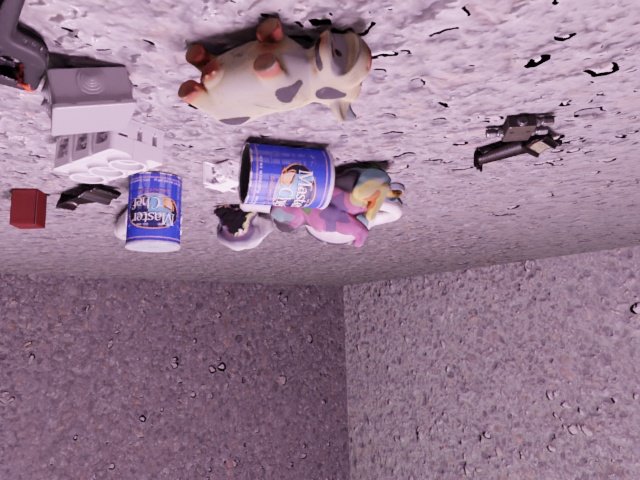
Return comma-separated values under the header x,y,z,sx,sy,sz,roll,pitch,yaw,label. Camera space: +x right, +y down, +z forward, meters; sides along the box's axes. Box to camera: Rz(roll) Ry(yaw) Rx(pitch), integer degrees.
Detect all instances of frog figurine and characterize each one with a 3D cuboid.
x,y,z,sx,sy,sz,roll,pitch,yaw,label
-0.179,-0.021,1.288,0.137,0.125,0.157,-23,153,8,frog figurine

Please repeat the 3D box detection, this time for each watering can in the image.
x,y,z,sx,sy,sz,roll,pitch,yaw,label
0.003,-0.058,1.145,0.348,0.105,0.221,1,166,-4,watering can
